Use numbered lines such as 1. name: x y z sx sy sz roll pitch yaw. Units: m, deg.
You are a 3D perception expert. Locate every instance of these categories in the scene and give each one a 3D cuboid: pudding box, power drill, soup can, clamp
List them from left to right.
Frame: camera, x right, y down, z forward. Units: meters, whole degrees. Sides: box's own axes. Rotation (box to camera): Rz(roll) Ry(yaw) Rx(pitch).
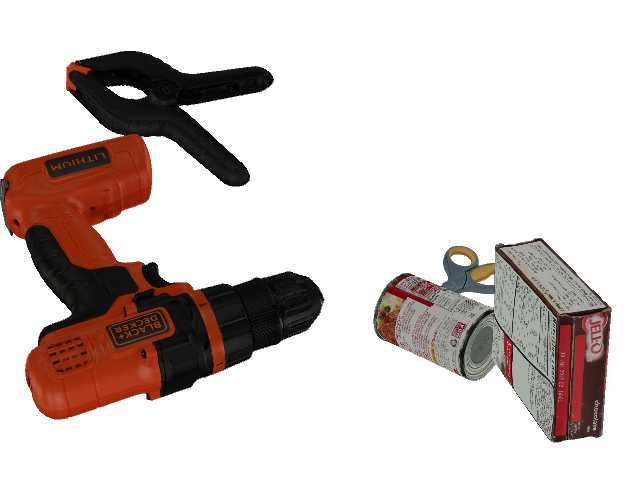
1. power drill: -0.113 0.013 0.678 0.184 0.057 0.188 -16 49 -21
2. clamp: -0.121 -0.121 0.886 0.171 0.120 0.039 24 -39 -4
3. soup can: 0.108 0.077 0.967 0.102 0.068 0.068 23 15 38
4. pudding box: 0.145 0.061 0.683 0.039 0.090 0.113 -6 24 -11

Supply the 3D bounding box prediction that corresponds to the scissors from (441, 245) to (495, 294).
1. scissors: 0.148 0.046 1.282 0.201 0.016 0.096 -9 40 -37
